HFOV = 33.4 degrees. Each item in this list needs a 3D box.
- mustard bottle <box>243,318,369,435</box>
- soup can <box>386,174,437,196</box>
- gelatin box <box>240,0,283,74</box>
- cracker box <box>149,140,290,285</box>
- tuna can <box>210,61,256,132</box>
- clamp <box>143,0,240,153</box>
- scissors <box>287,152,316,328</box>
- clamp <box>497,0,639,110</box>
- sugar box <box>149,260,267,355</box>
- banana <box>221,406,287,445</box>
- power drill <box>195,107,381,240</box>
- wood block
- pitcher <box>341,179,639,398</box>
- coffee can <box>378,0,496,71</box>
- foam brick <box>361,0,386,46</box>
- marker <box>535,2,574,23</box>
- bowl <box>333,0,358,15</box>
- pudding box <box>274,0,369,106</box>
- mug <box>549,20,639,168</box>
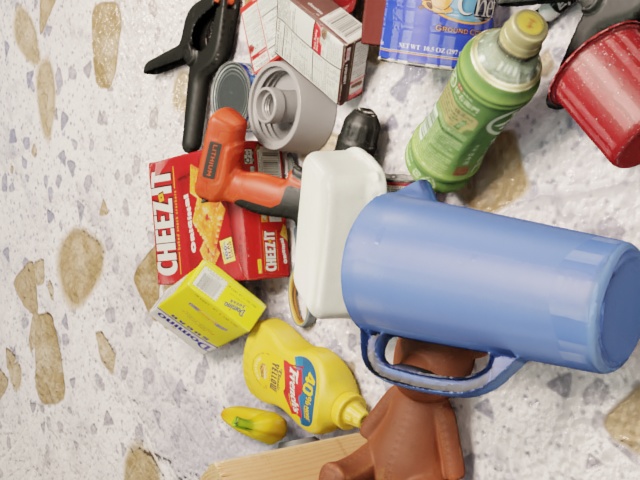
[{"bbox_3d":[-0.011,0.162,1.191,0.192,0.058,0.096,25,114,47],"label":"mustard bottle"},{"bbox_3d":[0.080,-0.013,1.059,0.069,0.068,0.102,11,102,50],"label":"soup can"},{"bbox_3d":[-0.054,-0.245,1.242,0.073,0.030,0.089,-25,73,48],"label":"gelatin box"},{"bbox_3d":[-0.129,-0.029,1.314,0.214,0.071,0.164,-6,88,51],"label":"cracker box"},{"bbox_3d":[-0.096,-0.173,1.296,0.086,0.033,0.086,4,95,51],"label":"tuna can"},{"bbox_3d":[-0.154,-0.225,1.361,0.210,0.036,0.164,-48,57,41],"label":"clamp"},{"bbox_3d":[-0.008,0.001,1.211,0.096,0.016,0.202,6,97,49],"label":"scissors"},{"bbox_3d":[0.219,-0.204,0.877,0.172,0.039,0.120,-47,66,37],"label":"clamp"},{"bbox_3d":[-0.139,0.085,1.288,0.093,0.048,0.176,39,151,-9],"label":"sugar box"},{"bbox_3d":[-0.075,0.214,1.253,0.037,0.069,0.198,-64,5,-12],"label":"banana"},{"bbox_3d":[-0.035,-0.078,1.149,0.188,0.057,0.184,23,112,18],"label":"power drill"},{"bbox_3d":[-0.024,0.270,1.095,0.090,0.205,0.091,-55,52,37],"label":"wood block"},{"bbox_3d":[0.145,0.048,0.913,0.243,0.144,0.149,11,123,39],"label":"pitcher"},{"bbox_3d":[0.112,-0.229,0.980,0.103,0.102,0.140,22,109,48],"label":"coffee can"},{"bbox_3d":[0.079,-0.229,1.061,0.051,0.052,0.078,19,107,49],"label":"foam brick"},{"bbox_3d":[0.216,-0.214,0.919,0.121,0.020,0.020,-40,62,44],"label":"marker"},{"bbox_3d":[0.004,-0.310,1.118,0.162,0.055,0.162,41,150,29],"label":"bowl"},{"bbox_3d":[0.000,-0.210,1.131,0.114,0.039,0.090,45,151,27],"label":"pudding box"},{"bbox_3d":[0.251,-0.118,0.838,0.117,0.093,0.081,-36,65,7],"label":"mug"}]
